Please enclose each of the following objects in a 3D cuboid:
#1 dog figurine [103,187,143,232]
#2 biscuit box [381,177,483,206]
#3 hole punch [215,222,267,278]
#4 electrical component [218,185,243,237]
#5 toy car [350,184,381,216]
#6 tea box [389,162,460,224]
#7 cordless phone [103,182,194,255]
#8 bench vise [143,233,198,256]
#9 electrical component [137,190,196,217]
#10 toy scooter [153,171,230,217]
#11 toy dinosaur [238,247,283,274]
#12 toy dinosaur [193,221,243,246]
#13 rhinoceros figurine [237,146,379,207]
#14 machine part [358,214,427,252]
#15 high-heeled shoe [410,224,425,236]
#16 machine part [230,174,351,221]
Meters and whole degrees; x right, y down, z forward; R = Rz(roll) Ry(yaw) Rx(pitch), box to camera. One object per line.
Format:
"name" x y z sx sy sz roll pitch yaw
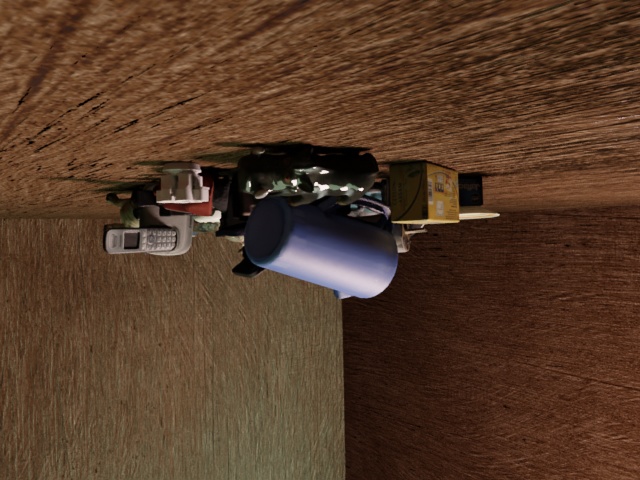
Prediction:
"dog figurine" -0.378 -0.057 1.220 0.191 0.121 0.172 -4 -179 39
"biscuit box" 0.227 -0.095 1.085 0.203 0.062 0.059 -2 180 -15
"hole punch" -0.114 -0.001 0.958 0.116 0.092 0.142 -35 -167 -25
"electrical component" -0.137 -0.062 1.090 0.134 0.114 0.058 -2 -175 -20
"toy car" 0.085 -0.075 1.227 0.162 0.103 0.109 -3 178 40
"tea box" 0.182 -0.077 0.921 0.068 0.098 0.169 -2 178 30
"cordless phone" -0.338 -0.041 1.041 0.089 0.146 0.184 10 -171 35
"bench vise" -0.436 -0.048 1.617 0.241 0.128 0.224 -20 179 -20
"electrical component" -0.282 -0.081 1.019 0.119 0.074 0.048 2 179 -42
"toy scooter" -0.225 -0.081 0.932 0.135 0.075 0.184 8 179 -11
"toy dinosaur" -0.002 -0.004 1.191 0.472 0.105 0.198 -7 146 29
"toy dinosaur" -0.304 -0.066 1.348 0.405 0.131 0.192 3 169 17
"rhinoceros figurine" -0.016 -0.083 0.712 0.190 0.073 0.112 -1 -178 -21
"machine part" 0.083 -0.008 1.029 0.243 0.079 0.079 -6 179 20
"high-heeled shoe" 0.216 -0.038 1.280 0.249 0.086 0.145 -19 -165 -32
"machine part" -0.056 -0.078 0.977 0.201 0.087 0.201 -3 180 -16
